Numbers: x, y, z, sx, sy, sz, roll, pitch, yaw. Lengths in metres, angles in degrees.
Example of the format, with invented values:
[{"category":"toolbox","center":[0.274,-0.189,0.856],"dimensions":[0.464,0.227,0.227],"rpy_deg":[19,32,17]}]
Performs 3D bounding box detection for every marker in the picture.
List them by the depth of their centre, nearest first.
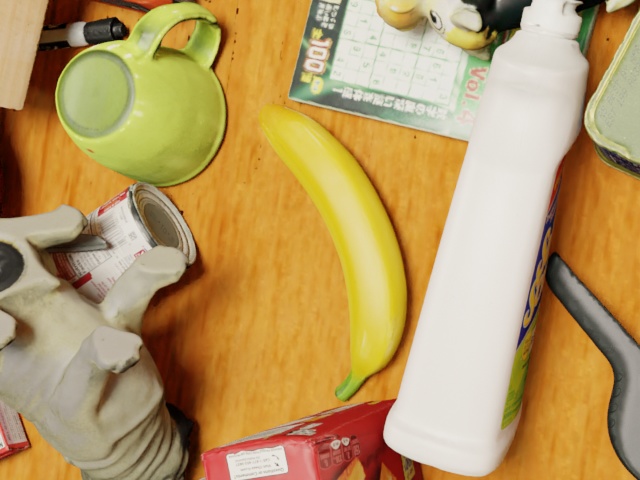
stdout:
[{"category":"marker","center":[-0.192,-0.144,0.758],"dimensions":[0.121,0.020,0.020],"rpy_deg":[-1,88,20]}]

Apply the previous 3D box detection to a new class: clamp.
[{"category":"clamp","center":[0.206,0.072,0.595],"dimensions":[0.120,0.039,0.171],"rpy_deg":[-20,81,22]}]

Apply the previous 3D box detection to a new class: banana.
[{"category":"banana","center":[0.013,-0.001,0.668],"dimensions":[0.070,0.037,0.198],"rpy_deg":[-17,82,19]}]

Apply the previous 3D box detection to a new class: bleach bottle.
[{"category":"bleach bottle","center":[0.098,-0.006,0.581],"dimensions":[0.068,0.102,0.251],"rpy_deg":[15,105,18]}]

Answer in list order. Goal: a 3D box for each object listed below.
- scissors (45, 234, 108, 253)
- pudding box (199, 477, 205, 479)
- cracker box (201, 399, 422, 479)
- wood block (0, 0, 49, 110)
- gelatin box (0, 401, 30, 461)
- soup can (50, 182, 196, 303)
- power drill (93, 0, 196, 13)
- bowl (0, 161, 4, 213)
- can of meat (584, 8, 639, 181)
[{"category":"scissors","center":[-0.232,-0.018,0.706],"dimensions":[0.202,0.016,0.096],"rpy_deg":[-15,83,22]},{"category":"pudding box","center":[-0.034,0.177,0.639],"dimensions":[0.039,0.113,0.090],"rpy_deg":[-16,84,29]},{"category":"cracker box","center":[0.019,0.205,0.593],"dimensions":[0.072,0.164,0.214],"rpy_deg":[-14,83,21]},{"category":"wood block","center":[-0.224,-0.199,0.686],"dimensions":[0.091,0.090,0.206],"rpy_deg":[35,112,48]},{"category":"gelatin box","center":[-0.258,0.123,0.768],"dimensions":[0.073,0.030,0.089],"rpy_deg":[-26,79,16]},{"category":"soup can","center":[-0.142,0.015,0.709],"dimensions":[0.102,0.068,0.068],"rpy_deg":[-32,78,16]},{"category":"power drill","center":[-0.129,-0.254,0.719],"dimensions":[0.185,0.057,0.188],"rpy_deg":[19,96,24]},{"category":"bowl","center":[-0.284,-0.037,0.768],"dimensions":[0.162,0.055,0.162],"rpy_deg":[0,90,21]},{"category":"can of meat","center":[0.188,-0.085,0.582],"dimensions":[0.057,0.083,0.102],"rpy_deg":[29,98,19]}]
